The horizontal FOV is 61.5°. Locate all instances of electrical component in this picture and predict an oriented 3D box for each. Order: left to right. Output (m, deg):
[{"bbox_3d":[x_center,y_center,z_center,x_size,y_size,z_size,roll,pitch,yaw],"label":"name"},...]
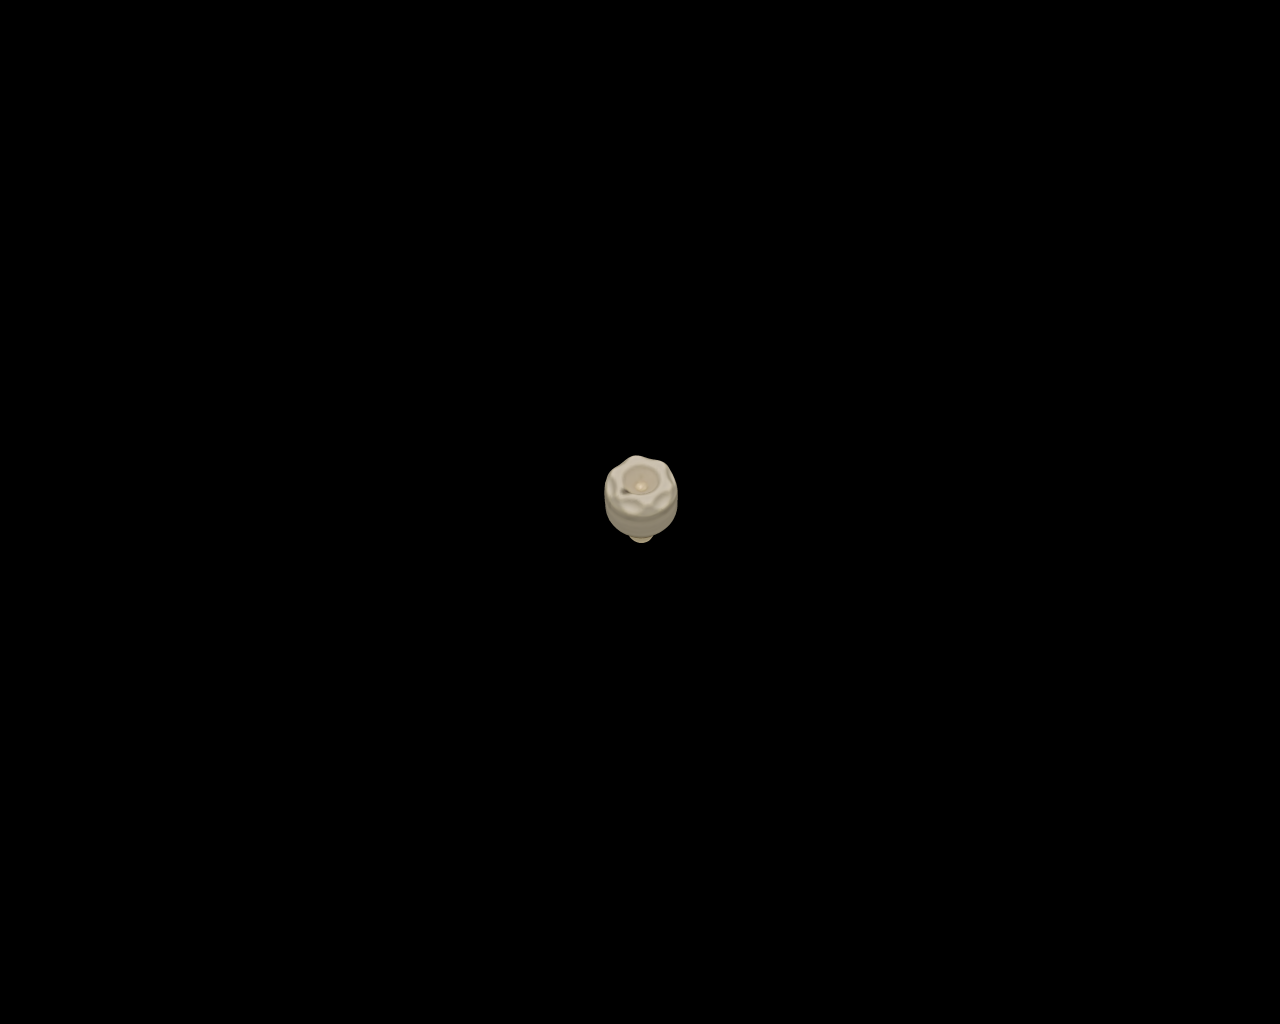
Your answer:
[{"bbox_3d":[0.001,-0.003,0.650,0.043,0.043,0.062,0,-34,0],"label":"electrical component"}]
